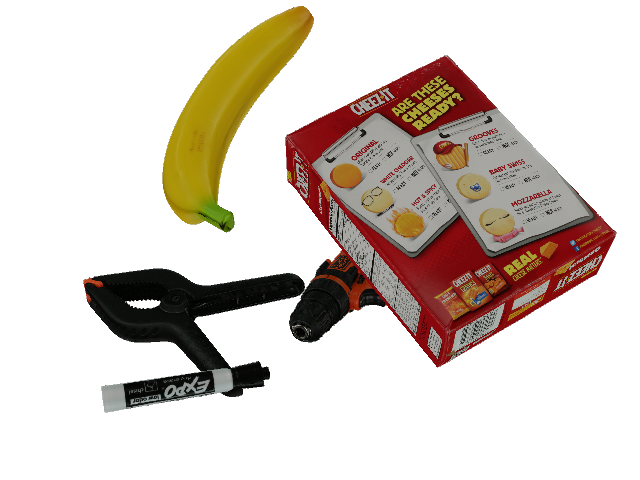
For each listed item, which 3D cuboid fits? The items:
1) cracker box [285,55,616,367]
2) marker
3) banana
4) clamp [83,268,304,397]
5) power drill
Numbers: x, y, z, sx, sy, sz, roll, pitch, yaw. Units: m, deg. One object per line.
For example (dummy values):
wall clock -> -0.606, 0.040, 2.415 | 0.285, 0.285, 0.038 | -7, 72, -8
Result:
cracker box -> 0.097, -0.027, 0.845 | 0.164, 0.214, 0.072 | -28, -28, -19
marker -> -0.096, 0.105, 0.769 | 0.121, 0.020, 0.020 | -8, 2, -13
banana -> -0.058, -0.077, 0.681 | 0.070, 0.197, 0.037 | 3, -38, 19
clamp -> -0.135, 0.075, 1.017 | 0.210, 0.036, 0.164 | 8, 37, 12
power drill -> 0.077, 0.063, 1.140 | 0.188, 0.057, 0.184 | 9, 30, 21
